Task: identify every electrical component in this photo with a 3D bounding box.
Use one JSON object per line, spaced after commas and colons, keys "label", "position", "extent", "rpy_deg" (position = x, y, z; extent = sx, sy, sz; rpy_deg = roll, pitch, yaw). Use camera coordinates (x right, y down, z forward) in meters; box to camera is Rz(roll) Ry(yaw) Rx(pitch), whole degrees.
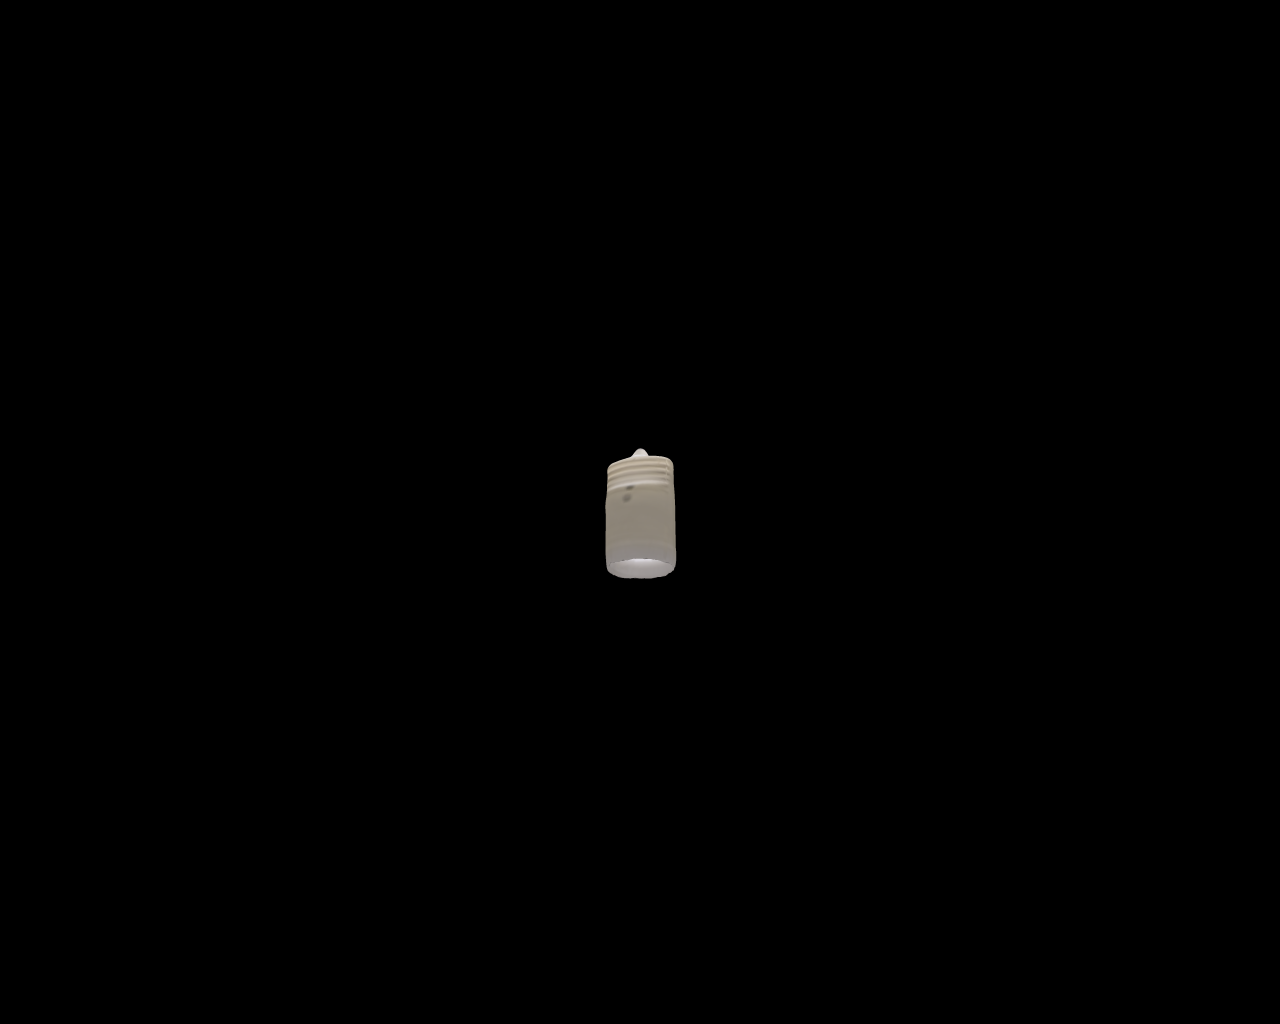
{"label": "electrical component", "position": [0.001, -0.003, 0.650], "extent": [0.043, 0.081, 0.043], "rpy_deg": [0, -20, 0]}
